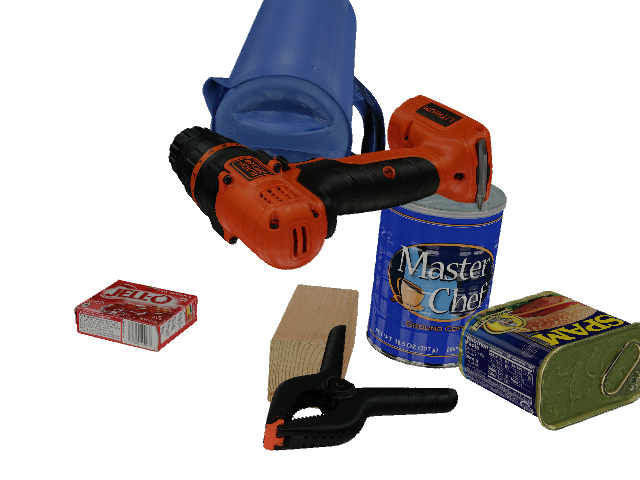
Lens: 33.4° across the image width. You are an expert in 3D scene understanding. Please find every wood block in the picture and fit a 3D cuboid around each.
[{"bbox_3d":[-0.006,0.138,1.427,0.091,0.090,0.206,6,18,6],"label":"wood block"}]

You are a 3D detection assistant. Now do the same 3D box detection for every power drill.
[{"bbox_3d":[0.005,-0.049,0.721,0.187,0.057,0.185,-17,31,-22],"label":"power drill"}]

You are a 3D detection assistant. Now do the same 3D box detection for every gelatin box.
[{"bbox_3d":[-0.169,0.067,0.983,0.089,0.030,0.073,11,22,21],"label":"gelatin box"}]

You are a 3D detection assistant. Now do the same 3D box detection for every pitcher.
[{"bbox_3d":[-0.016,-0.161,1.076,0.145,0.149,0.242,-9,37,15],"label":"pitcher"}]

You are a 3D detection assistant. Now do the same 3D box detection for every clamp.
[{"bbox_3d":[0.028,0.159,1.059,0.165,0.036,0.209,23,31,27],"label":"clamp"}]

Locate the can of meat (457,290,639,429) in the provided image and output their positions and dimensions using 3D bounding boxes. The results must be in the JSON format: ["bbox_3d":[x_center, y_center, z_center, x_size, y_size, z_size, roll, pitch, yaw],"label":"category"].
[{"bbox_3d":[0.155,0.076,0.711,0.101,0.057,0.084,-12,21,-30],"label":"can of meat"}]

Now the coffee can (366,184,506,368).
[{"bbox_3d":[0.097,0.023,0.906,0.103,0.140,0.103,4,21,-2],"label":"coffee can"}]
